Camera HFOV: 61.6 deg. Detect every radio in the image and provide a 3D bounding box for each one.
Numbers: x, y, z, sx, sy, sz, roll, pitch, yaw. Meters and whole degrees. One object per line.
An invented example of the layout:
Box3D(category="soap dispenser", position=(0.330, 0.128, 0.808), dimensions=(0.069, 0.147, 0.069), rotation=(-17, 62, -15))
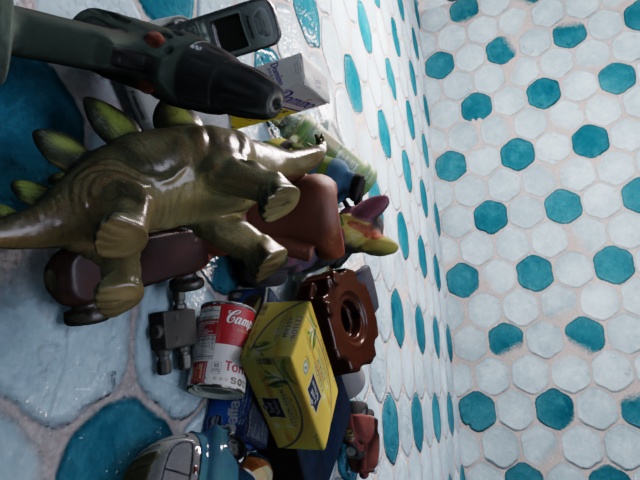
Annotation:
Box3D(category="radio", position=(-0.020, 0.288, 0.830), dimensions=(0.229, 0.073, 0.131), rotation=(-55, 132, -64))

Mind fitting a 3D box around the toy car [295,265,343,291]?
Box3D(category="toy car", position=(-0.001, 0.046, 0.993), dimensions=(0.202, 0.056, 0.073), rotation=(-50, 128, -64))

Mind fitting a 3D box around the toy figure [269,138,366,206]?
Box3D(category="toy figure", position=(-0.016, -0.104, 0.849), dimensions=(0.082, 0.180, 0.089), rotation=(86, 22, -52))

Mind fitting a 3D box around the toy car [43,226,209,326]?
Box3D(category="toy car", position=(-0.180, 0.021, 0.532), dimensions=(0.202, 0.053, 0.089), rotation=(-20, 106, -65))

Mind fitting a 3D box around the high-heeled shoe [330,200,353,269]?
Box3D(category="high-heeled shoe", position=(0.061, 0.019, 0.975), dimensions=(0.145, 0.086, 0.249), rotation=(59, 25, -25))

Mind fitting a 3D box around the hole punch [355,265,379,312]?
Box3D(category="hole punch", position=(0.059, 0.118, 1.087), dimensions=(0.116, 0.092, 0.142), rotation=(-53, 135, -57))

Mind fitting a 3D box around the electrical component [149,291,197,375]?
Box3D(category="electrical component", position=(-0.163, 0.098, 0.593), dimensions=(0.063, 0.021, 0.094), rotation=(13, 71, -68))

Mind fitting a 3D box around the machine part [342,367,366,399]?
Box3D(category="machine part", position=(0.024, 0.209, 0.968), dimensions=(0.079, 0.079, 0.242), rotation=(-75, 150, -46))

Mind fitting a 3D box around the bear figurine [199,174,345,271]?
Box3D(category="bear figurine", position=(-0.071, -0.022, 0.678), dimensions=(0.132, 0.196, 0.120), rotation=(47, 33, -82))

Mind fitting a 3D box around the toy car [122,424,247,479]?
Box3D(category="toy car", position=(-0.135, 0.242, 0.505), dimensions=(0.102, 0.109, 0.162), rotation=(45, 29, -32))

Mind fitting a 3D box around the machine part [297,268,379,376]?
Box3D(category="machine part", position=(0.034, 0.129, 0.865), dimensions=(0.179, 0.056, 0.179), rotation=(34, 48, -49))

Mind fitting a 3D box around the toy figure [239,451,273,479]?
Box3D(category="toy figure", position=(-0.096, 0.299, 0.650), dimensions=(0.064, 0.058, 0.154), rotation=(-61, 163, 9))

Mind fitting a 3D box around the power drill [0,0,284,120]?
Box3D(category="power drill", position=(-0.169, -0.151, 0.432), dimensions=(0.207, 0.232, 0.085), rotation=(-17, 128, -50))

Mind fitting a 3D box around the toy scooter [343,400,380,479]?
Box3D(category="toy scooter", position=(0.076, 0.390, 1.045), dimensions=(0.183, 0.075, 0.135), rotation=(54, 35, -59))

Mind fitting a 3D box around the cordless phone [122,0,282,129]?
Box3D(category="cordless phone", position=(-0.117, -0.177, 0.590), dimensions=(0.089, 0.184, 0.146), rotation=(-68, 144, -61))

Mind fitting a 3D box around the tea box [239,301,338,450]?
Box3D(category="tea box", position=(-0.032, 0.169, 0.668), dimensions=(0.098, 0.068, 0.169), rotation=(-72, 153, -51))

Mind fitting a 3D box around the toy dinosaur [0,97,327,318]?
Box3D(category="toy dinosaur", position=(-0.110, -0.057, 0.489), dimensions=(0.471, 0.199, 0.105), rotation=(-13, 138, -51))

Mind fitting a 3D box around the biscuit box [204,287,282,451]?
Box3D(category="biscuit box", position=(-0.094, 0.163, 0.695), dimensions=(0.062, 0.059, 0.203), rotation=(59, 30, -51))

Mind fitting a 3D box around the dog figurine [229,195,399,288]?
Box3D(category="dog figurine", position=(-0.002, -0.002, 0.783), dimensions=(0.191, 0.219, 0.108), rotation=(-18, 96, -70))
